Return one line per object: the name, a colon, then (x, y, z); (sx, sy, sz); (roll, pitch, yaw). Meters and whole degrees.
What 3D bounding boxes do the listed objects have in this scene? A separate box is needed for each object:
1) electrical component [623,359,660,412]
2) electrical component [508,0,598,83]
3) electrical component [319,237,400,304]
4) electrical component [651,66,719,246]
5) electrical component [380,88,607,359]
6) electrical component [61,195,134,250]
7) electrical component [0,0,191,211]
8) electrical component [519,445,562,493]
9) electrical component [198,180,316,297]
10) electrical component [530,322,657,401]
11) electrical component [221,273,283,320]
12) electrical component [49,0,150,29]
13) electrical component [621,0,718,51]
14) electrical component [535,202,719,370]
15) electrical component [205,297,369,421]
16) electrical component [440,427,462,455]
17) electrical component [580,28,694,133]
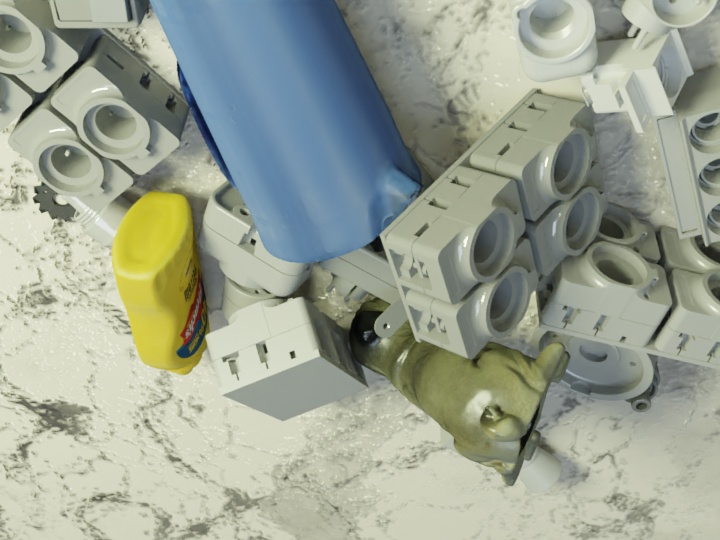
electrical component: (0.253, 0.101, 0.983); (0.043, 0.062, 0.043); (2, 131, 2)
electrical component: (0.132, -0.182, 0.747); (0.054, 0.059, 0.095); (-10, 129, 12)
electrical component: (0.000, 0.000, 0.921); (0.083, 0.047, 0.075); (28, 127, -20)
electrical component: (0.270, -0.087, 0.818); (0.079, 0.063, 0.121); (-14, 129, 15)
electrical component: (0.109, -0.035, 0.794); (0.060, 0.186, 0.105); (21, 144, 40)
electrical component: (-0.218, -0.049, 0.895); (0.062, 0.043, 0.043); (38, 123, -25)
electrical component: (-0.233, -0.138, 0.807); (0.105, 0.060, 0.186); (-33, 121, 28)
electrical component: (0.166, 0.187, 1.078); (0.044, 0.044, 0.065); (-32, 117, 27)
electrical component: (-0.082, -0.025, 0.884); (0.095, 0.053, 0.059); (31, 130, 8)
electrical component: (0.210, 0.057, 0.942); (0.108, 0.060, 0.108); (18, 142, 15)
electrical component: (-0.094, 0.019, 0.940); (0.055, 0.055, 0.047); (12, 134, -7)
electrical component: (-0.183, -0.207, 0.744); (0.062, 0.061, 0.096); (1, 131, 3)
electrical component: (0.203, -0.186, 0.727); (0.044, 0.077, 0.079); (17, 130, -11)
electrical component: (0.241, 0.010, 0.877); (0.186, 0.105, 0.060); (13, 130, -8)
electrical component: (-0.061, 0.077, 0.933); (0.089, 0.061, 0.150); (-22, 159, 9)
electrical component: (0.119, 0.135, 1.028); (0.056, 0.050, 0.089); (29, 126, -20)
electrical component: (0.197, -0.140, 0.772); (0.064, 0.081, 0.042); (2, 138, 42)
